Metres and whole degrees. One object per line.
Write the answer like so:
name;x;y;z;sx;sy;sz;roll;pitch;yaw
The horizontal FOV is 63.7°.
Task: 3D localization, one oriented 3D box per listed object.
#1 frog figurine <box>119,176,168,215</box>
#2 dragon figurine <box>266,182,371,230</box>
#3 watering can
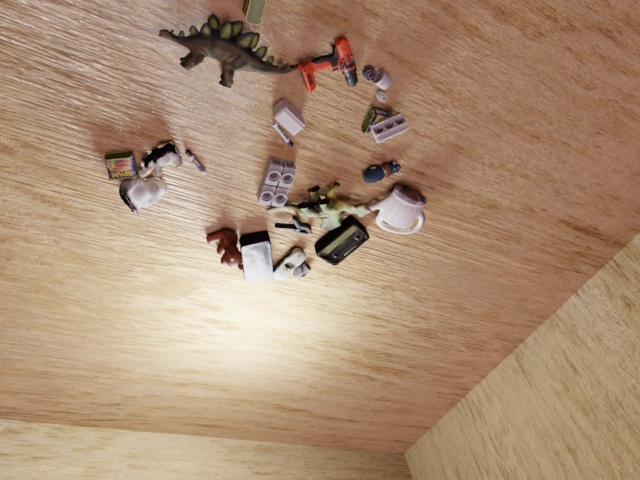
frog figurine;-0.653;-0.186;1.904;0.162;0.123;0.135;-43;127;-25
dragon figurine;0.006;-0.107;2.130;0.409;0.125;0.238;-11;140;17
watering can;0.302;-0.136;2.176;0.346;0.106;0.220;18;123;-15
